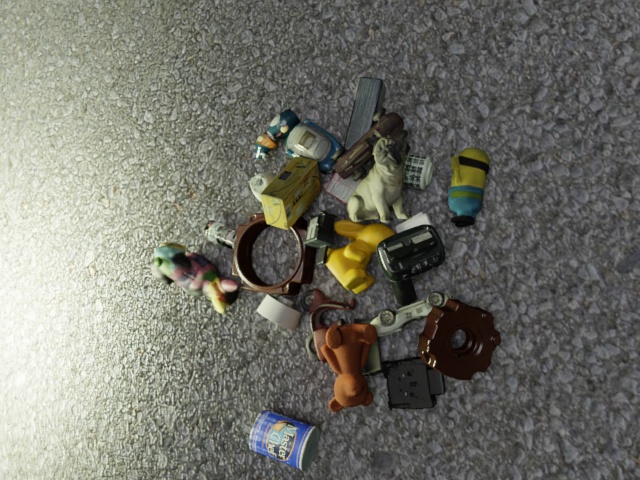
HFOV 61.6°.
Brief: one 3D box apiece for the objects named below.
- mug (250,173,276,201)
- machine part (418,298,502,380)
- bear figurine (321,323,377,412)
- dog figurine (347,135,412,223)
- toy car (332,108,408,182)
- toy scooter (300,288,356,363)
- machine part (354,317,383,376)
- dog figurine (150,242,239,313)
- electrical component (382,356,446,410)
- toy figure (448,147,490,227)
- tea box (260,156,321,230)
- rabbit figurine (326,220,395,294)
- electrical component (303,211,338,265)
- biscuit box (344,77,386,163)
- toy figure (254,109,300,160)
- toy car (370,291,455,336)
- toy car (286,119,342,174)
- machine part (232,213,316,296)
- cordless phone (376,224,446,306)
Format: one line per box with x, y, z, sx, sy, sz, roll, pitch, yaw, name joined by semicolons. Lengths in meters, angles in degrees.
-0.133;-0.123;1.380;0.081;0.107;0.109;-22;74;17;mug
0.304;0.217;1.170;0.179;0.056;0.179;-1;96;-12;machine part
0.067;0.289;1.204;0.120;0.132;0.195;-4;83;-9;bear figurine
0.127;-0.140;1.238;0.173;0.121;0.190;1;98;32;dog figurine
0.118;-0.225;1.276;0.202;0.053;0.089;-42;93;-3;toy car
0.029;0.201;1.302;0.135;0.075;0.184;-13;76;14;toy scooter
0.121;0.253;1.281;0.084;0.039;0.139;-6;80;13;machine part
-0.310;0.101;1.382;0.219;0.191;0.108;26;86;35;dog figurine
0.217;0.325;1.228;0.134;0.058;0.115;-11;82;18;electrical component
0.340;-0.122;1.231;0.089;0.082;0.180;3;79;7;toy figure
-0.068;-0.117;1.314;0.068;0.098;0.170;16;46;24;tea box
0.100;0.023;1.284;0.173;0.121;0.162;-43;56;12;rabbit figurine
-0.003;-0.004;1.279;0.048;0.075;0.119;19;75;-23;electrical component
0.110;-0.298;1.343;0.063;0.059;0.202;13;87;19;biscuit box
-0.121;-0.278;1.422;0.154;0.064;0.058;-44;89;5;toy figure
0.212;0.168;1.227;0.202;0.073;0.056;-21;72;4;toy car
-0.023;-0.238;1.360;0.162;0.103;0.109;35;96;22;toy car
-0.116;0.035;1.366;0.202;0.087;0.201;5;85;21;machine part
0.219;0.067;1.222;0.147;0.184;0.089;-22;33;0;cordless phone
